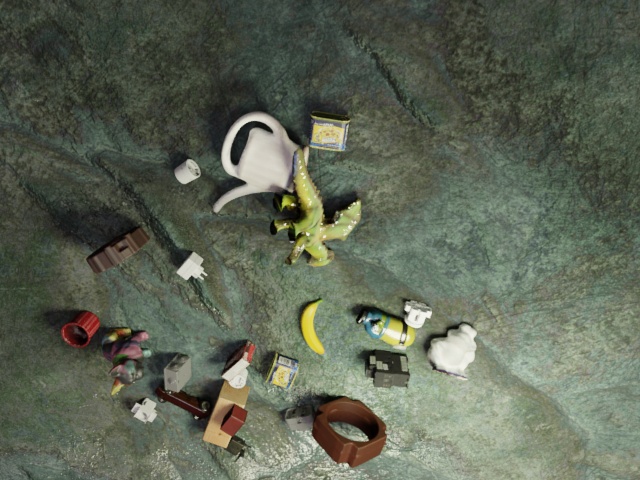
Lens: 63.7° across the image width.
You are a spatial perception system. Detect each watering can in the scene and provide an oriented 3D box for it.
[{"bbox_3d":[-0.160,-0.179,1.372,0.224,0.106,0.340,20,128,-6],"label":"watering can"}]

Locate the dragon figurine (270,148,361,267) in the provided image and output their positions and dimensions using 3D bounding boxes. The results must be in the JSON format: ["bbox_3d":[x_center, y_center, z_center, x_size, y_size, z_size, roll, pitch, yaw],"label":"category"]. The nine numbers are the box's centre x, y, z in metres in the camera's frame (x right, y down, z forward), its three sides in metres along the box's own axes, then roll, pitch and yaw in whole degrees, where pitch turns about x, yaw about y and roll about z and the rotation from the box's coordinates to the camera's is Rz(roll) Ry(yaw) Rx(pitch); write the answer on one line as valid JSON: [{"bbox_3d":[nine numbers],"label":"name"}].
[{"bbox_3d":[0.004,-0.069,1.373,0.244,0.124,0.401,-11,134,-31],"label":"dragon figurine"}]

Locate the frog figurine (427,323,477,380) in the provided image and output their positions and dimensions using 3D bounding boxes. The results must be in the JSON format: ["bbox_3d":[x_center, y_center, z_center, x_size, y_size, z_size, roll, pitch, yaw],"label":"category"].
[{"bbox_3d":[0.398,0.324,1.544,0.137,0.121,0.161,17,79,8],"label":"frog figurine"}]
